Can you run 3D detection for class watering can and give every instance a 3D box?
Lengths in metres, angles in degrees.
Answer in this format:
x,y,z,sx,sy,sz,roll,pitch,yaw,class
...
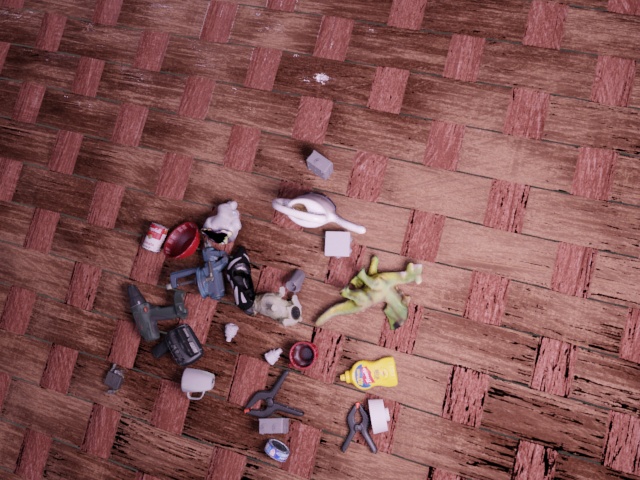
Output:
x,y,z,sx,sy,sz,roll,pitch,yaw,class
0.005,-0.090,1.794,0.348,0.227,0.103,16,106,11,watering can

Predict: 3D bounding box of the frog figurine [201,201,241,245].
x,y,z,sx,sy,sz,roll,pitch,yaw,class
-0.362,-0.068,1.932,0.137,0.120,0.163,-5,46,18,frog figurine

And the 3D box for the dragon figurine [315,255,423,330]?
x,y,z,sx,sy,sz,roll,pitch,yaw,class
0.196,0.214,1.779,0.243,0.123,0.407,41,100,5,dragon figurine
